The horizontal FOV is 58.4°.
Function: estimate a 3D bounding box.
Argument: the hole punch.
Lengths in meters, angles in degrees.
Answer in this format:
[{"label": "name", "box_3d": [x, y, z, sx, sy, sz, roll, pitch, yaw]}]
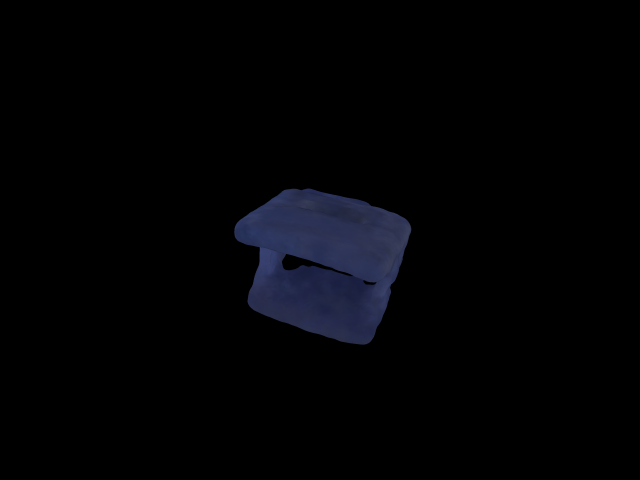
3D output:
[{"label": "hole punch", "box_3d": [0.004, 0.001, 0.400, 0.108, 0.091, 0.101, 16, 51, 13]}]
